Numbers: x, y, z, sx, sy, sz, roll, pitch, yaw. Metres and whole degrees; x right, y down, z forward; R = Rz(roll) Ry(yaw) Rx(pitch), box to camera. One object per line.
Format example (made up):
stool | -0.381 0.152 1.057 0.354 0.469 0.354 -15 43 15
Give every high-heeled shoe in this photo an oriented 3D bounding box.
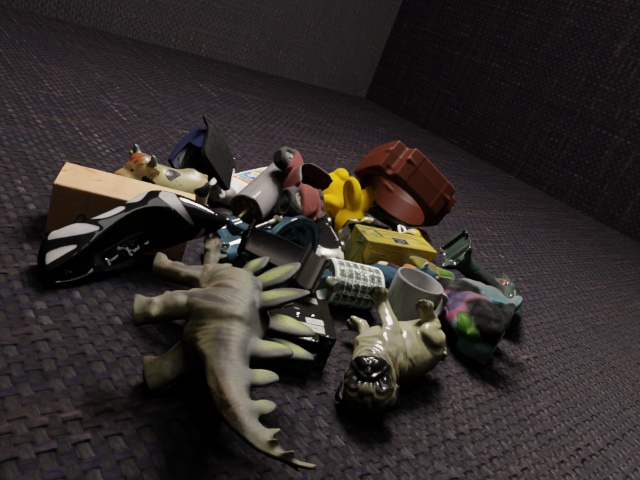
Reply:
high-heeled shoe | -0.258 0.002 0.756 0.249 0.086 0.145 -3 37 -7

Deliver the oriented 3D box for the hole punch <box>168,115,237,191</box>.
hole punch | -0.235 -0.161 1.085 0.092 0.142 0.116 -13 46 19

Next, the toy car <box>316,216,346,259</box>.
toy car | -0.002 -0.003 1.099 0.073 0.056 0.202 6 24 -17

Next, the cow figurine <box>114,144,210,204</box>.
cow figurine | -0.283 -0.099 0.968 0.086 0.127 0.195 32 22 33

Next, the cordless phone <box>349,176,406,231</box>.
cordless phone | 0.128 -0.081 1.381 0.184 0.088 0.147 33 -12 -30

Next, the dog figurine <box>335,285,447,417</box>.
dog figurine | 0.110 0.180 0.748 0.172 0.121 0.191 16 36 -5

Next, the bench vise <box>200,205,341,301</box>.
bench vise | -0.070 0.026 0.891 0.223 0.128 0.241 -7 31 -45

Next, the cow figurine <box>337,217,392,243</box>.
cow figurine | 0.117 0.000 1.141 0.167 0.098 0.068 7 20 -30

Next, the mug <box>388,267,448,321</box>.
mug | 0.156 0.111 0.907 0.109 0.107 0.081 14 24 -29

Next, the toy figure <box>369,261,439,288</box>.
toy figure | 0.143 0.071 0.978 0.155 0.064 0.058 -2 17 26

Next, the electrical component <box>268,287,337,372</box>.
electrical component | -0.041 0.126 0.759 0.115 0.058 0.134 15 23 -11

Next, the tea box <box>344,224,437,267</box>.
tea box | 0.135 0.036 1.075 0.169 0.098 0.068 12 24 -27

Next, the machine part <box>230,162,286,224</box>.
machine part | -0.112 -0.101 1.127 0.079 0.079 0.243 26 41 12

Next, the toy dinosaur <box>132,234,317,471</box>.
toy dinosaur | -0.107 0.093 0.616 0.199 0.104 0.472 -10 27 -6

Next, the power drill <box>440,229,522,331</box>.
power drill | 0.345 0.078 1.137 0.207 0.086 0.232 49 25 -14

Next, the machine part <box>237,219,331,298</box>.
machine part | -0.057 0.027 0.800 0.139 0.039 0.084 30 59 0

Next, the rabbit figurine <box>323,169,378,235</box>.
rabbit figurine | 0.059 -0.068 1.212 0.122 0.162 0.173 20 37 -38

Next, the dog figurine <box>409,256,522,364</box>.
dog figurine | 0.238 0.115 0.983 0.219 0.108 0.191 26 25 24

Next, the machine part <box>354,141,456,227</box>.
machine part | 0.187 -0.119 1.210 0.201 0.087 0.201 43 -16 -16

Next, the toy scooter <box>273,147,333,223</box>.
toy scooter | -0.026 -0.102 1.101 0.135 0.075 0.184 16 53 -36
